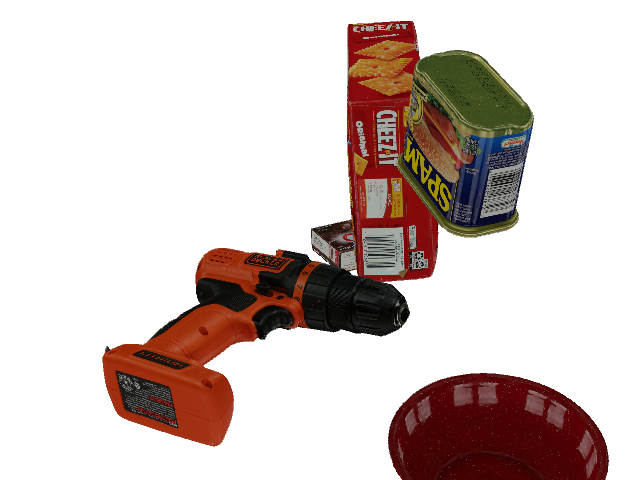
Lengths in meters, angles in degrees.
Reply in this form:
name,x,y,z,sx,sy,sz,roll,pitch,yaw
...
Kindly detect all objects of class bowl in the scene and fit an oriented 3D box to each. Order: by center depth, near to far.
name,x,y,z,sx,sy,sz,roll,pitch,yaw
bowl,0.131,0.171,0.804,0.162,0.055,0.162,-1,34,0

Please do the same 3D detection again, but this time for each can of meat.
name,x,y,z,sx,sy,sz,roll,pitch,yaw
can of meat,0.096,-0.067,0.712,0.057,0.084,0.102,-12,42,-19

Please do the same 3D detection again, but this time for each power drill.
name,x,y,z,sx,sy,sz,roll,pitch,yaw
power drill,-0.051,0.071,0.779,0.185,0.057,0.187,8,30,31

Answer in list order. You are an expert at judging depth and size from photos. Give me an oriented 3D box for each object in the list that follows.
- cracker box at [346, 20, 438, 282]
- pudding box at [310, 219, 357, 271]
name,x,y,z,sx,sy,sz,roll,pitch,yaw
cracker box,0.062,-0.086,0.942,0.072,0.164,0.213,-3,27,4
pudding box,0.055,0.003,1.505,0.113,0.039,0.090,-15,27,-22
